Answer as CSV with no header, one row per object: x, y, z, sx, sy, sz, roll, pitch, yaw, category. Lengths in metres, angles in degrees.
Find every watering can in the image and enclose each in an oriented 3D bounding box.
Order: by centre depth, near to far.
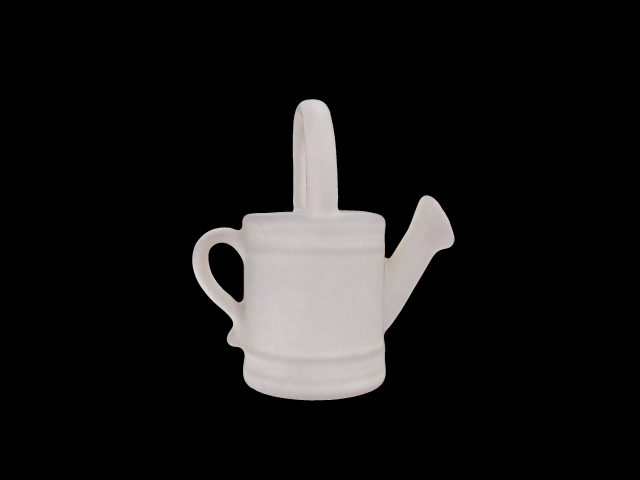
0.003,0.001,0.402,0.173,0.194,0.100,-1,3,-28,watering can
